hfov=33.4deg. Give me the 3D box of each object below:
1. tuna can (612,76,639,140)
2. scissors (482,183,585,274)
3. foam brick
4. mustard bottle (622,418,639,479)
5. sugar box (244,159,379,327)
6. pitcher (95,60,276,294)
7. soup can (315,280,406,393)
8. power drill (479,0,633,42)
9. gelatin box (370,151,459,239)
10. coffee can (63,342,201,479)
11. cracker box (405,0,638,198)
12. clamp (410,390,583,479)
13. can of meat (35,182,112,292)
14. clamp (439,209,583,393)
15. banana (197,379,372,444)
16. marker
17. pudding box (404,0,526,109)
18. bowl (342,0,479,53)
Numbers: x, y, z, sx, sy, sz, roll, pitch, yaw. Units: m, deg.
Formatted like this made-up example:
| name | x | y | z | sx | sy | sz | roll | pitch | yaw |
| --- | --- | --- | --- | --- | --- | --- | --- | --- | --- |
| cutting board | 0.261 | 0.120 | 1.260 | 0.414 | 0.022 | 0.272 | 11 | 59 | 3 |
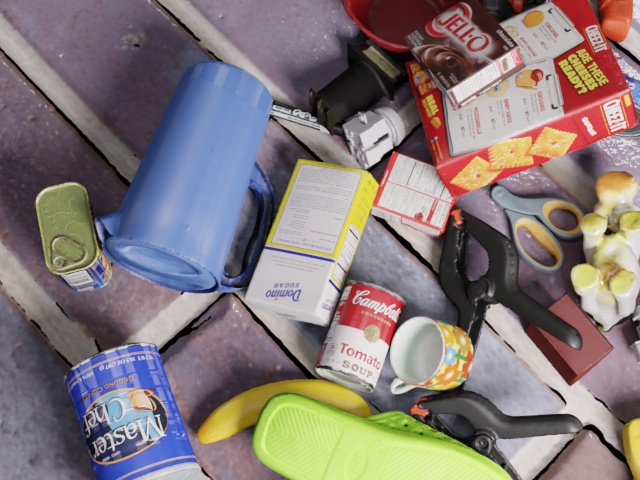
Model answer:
| name | x | y | z | sx | sy | sz | roll | pitch | yaw |
| --- | --- | --- | --- | --- | --- | --- | --- | --- | --- |
| tuna can | 0.337 | -0.150 | 1.201 | 0.086 | 0.086 | 0.033 | 21 | 72 | 9 |
| scissors | 0.223 | -0.054 | 1.210 | 0.096 | 0.016 | 0.202 | -29 | 72 | -9 |
| foam brick | 0.264 | 0.106 | 1.132 | 0.051 | 0.053 | 0.078 | -35 | 73 | -10 |
| mustard bottle | 0.362 | 0.275 | 1.067 | 0.096 | 0.058 | 0.191 | -1 | 71 | 0 |
| sugar box | -0.008 | 0.002 | 1.172 | 0.093 | 0.048 | 0.176 | 12 | 73 | 28 |
| pitcher | -0.128 | -0.067 | 1.178 | 0.145 | 0.149 | 0.242 | 9 | 67 | 22 |
| soup can | 0.042 | 0.103 | 1.134 | 0.068 | 0.068 | 0.102 | 19 | 73 | 8 |
| power drill | 0.273 | -0.284 | 1.266 | 0.187 | 0.057 | 0.184 | 8 | 71 | 5 |
| gelatin box | 0.110 | -0.050 | 1.205 | 0.089 | 0.030 | 0.073 | 20 | 71 | 9 |
| coffee can | -0.193 | 0.190 | 1.094 | 0.102 | 0.103 | 0.140 | -21 | 71 | -5 |
| cracker box | 0.216 | -0.160 | 1.170 | 0.214 | 0.072 | 0.164 | -21 | 53 | 13 |
| clamp | 0.179 | 0.197 | 1.090 | 0.171 | 0.039 | 0.120 | 31 | 104 | 11 |
| can of meat | -0.269 | 0.000 | 1.173 | 0.057 | 0.084 | 0.102 | -14 | 71 | -3 |
| clamp | 0.186 | 0.057 | 1.132 | 0.165 | 0.036 | 0.210 | -23 | 61 | 31 |
| banana | -0.031 | 0.181 | 1.125 | 0.198 | 0.037 | 0.069 | 1 | 70 | 2 |
| marker | -0.014 | -0.141 | 1.247 | 0.121 | 0.020 | 0.020 | 18 | 72 | 9 |
| pudding box | 0.156 | -0.205 | 1.156 | 0.090 | 0.039 | 0.113 | -33 | 50 | 4 |
| bowl | 0.104 | -0.277 | 1.264 | 0.162 | 0.055 | 0.162 | 1 | 63 | -2 |
